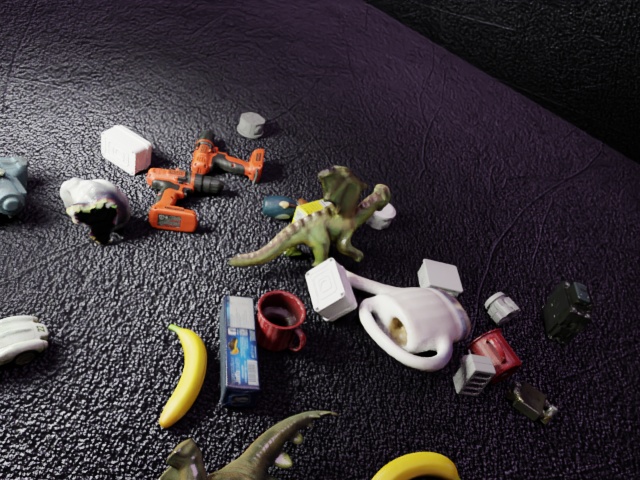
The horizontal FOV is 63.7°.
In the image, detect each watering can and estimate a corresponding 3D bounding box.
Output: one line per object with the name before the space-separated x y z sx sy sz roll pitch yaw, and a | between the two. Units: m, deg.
watering can | 0.175 0.144 1.115 0.225 0.102 0.354 -4 35 -29

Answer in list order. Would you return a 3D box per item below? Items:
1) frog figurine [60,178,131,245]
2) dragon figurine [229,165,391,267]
frog figurine | -0.474 -0.086 1.087 0.136 0.122 0.162 33 13 -43
dragon figurine | 0.003 -0.058 1.147 0.412 0.238 0.124 -7 31 -36
